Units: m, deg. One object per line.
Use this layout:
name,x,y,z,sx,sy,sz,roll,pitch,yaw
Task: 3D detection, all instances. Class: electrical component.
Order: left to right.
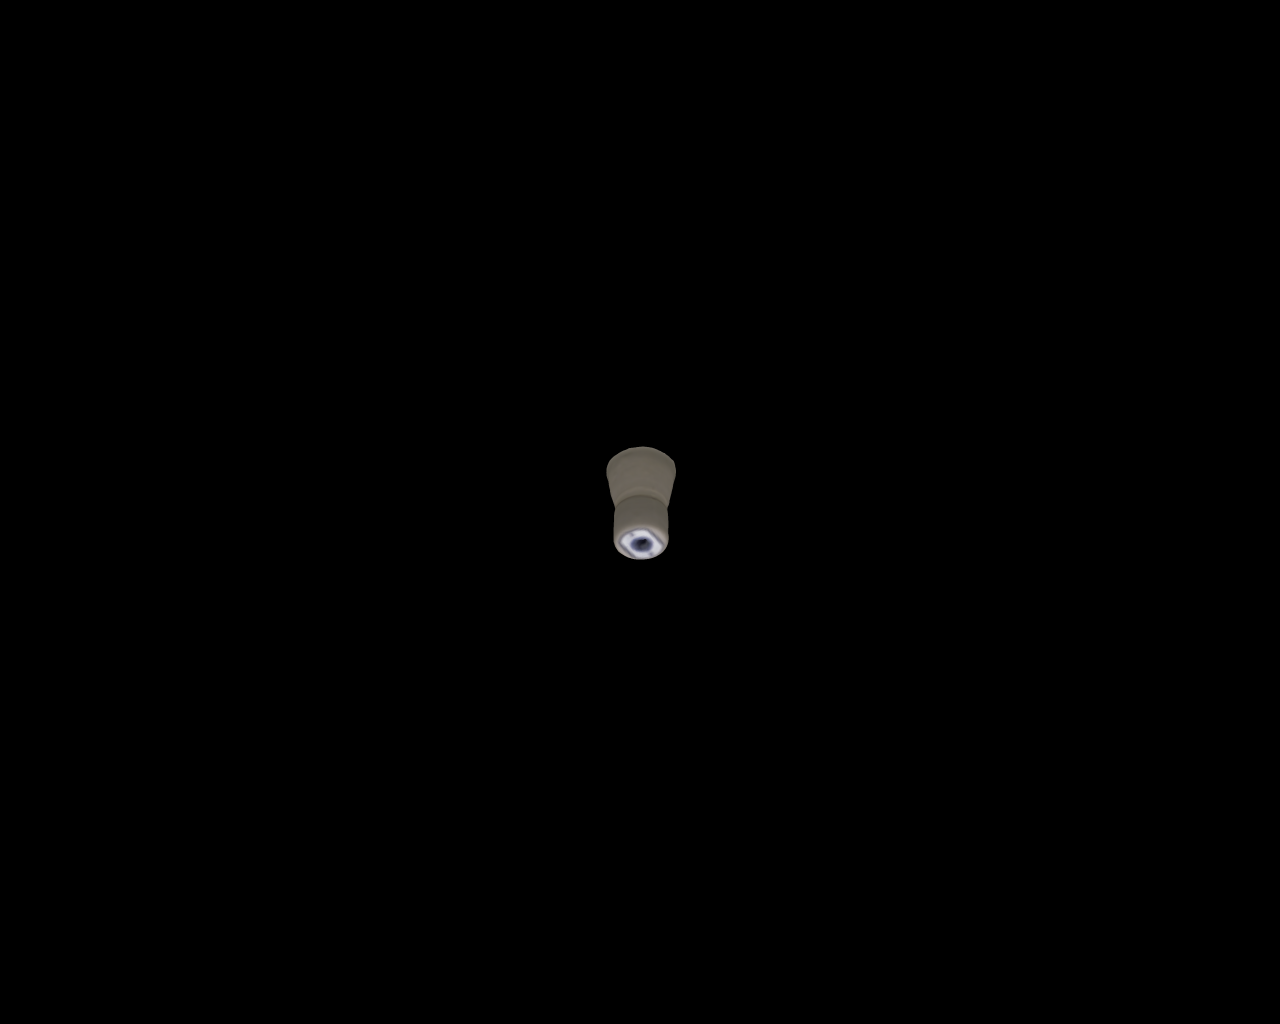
electrical component,0.001,-0.003,0.650,0.044,0.065,0.044,0,-43,0
